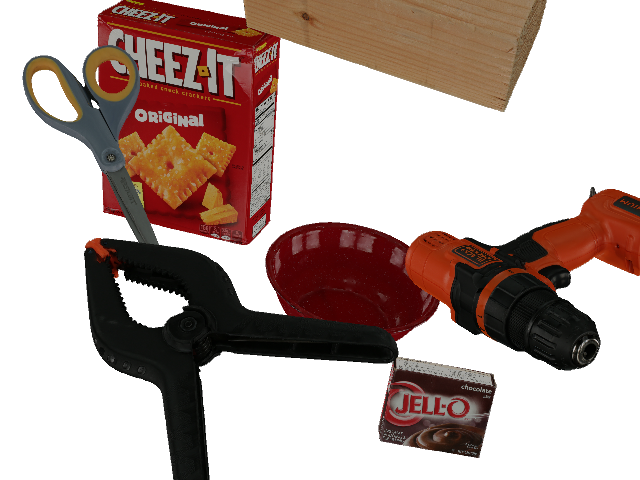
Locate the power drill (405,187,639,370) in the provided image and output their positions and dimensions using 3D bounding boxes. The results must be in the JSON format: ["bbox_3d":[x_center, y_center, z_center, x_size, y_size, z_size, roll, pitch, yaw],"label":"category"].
[{"bbox_3d":[0.180,0.022,0.765,0.187,0.057,0.185,-15,27,-26],"label":"power drill"}]

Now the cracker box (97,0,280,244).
[{"bbox_3d":[-0.130,-0.113,1.042,0.164,0.214,0.072,14,32,15],"label":"cracker box"}]

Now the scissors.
[{"bbox_3d":[-0.145,-0.075,0.802,0.096,0.202,0.016,-36,-17,-22],"label":"scissors"}]

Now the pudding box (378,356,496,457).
[{"bbox_3d":[0.126,0.180,1.155,0.113,0.090,0.039,9,22,-1],"label":"pudding box"}]

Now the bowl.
[{"bbox_3d":[0.025,0.051,0.974,0.162,0.055,0.162,9,34,-6],"label":"bowl"}]

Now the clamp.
[{"bbox_3d":[-0.067,0.058,0.661,0.164,0.036,0.210,-34,57,-20],"label":"clamp"}]

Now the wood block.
[{"bbox_3d":[0.054,-0.182,0.772,0.206,0.090,0.091,21,-25,12],"label":"wood block"}]
